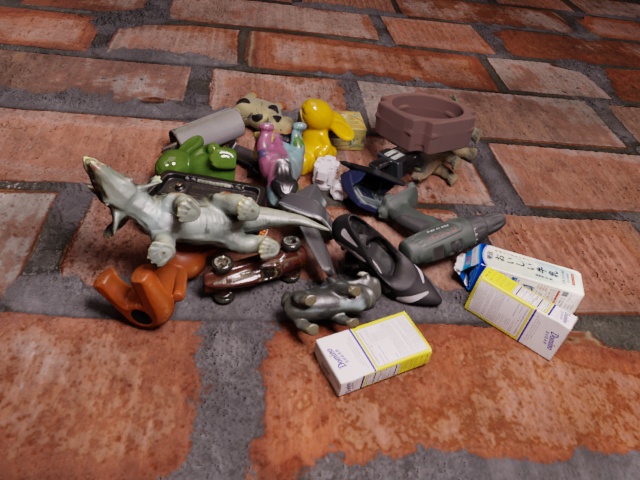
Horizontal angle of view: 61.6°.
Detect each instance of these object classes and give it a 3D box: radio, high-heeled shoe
[{"bbox_3d":[-0.225,-0.065,1.065,0.230,0.073,0.131,12,40,5],"label":"radio"},{"bbox_3d":[0.130,0.034,0.976,0.249,0.145,0.086,28,67,4],"label":"high-heeled shoe"}]

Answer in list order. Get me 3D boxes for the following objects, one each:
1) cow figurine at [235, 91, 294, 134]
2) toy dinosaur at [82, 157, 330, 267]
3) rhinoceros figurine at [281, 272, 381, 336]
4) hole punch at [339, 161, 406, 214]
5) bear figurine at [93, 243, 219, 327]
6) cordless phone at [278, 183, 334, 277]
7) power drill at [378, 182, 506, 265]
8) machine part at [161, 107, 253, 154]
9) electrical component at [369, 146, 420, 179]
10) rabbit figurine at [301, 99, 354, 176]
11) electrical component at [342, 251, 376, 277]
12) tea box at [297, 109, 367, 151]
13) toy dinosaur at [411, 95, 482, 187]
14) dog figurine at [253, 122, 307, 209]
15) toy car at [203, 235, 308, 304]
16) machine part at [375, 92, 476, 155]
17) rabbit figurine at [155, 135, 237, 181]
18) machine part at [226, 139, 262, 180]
[{"bbox_3d":[-0.143,-0.311,1.388,0.195,0.085,0.127,27,46,24],"label":"cow figurine"},{"bbox_3d":[-0.198,-0.038,0.910,0.404,0.131,0.192,7,16,-36],"label":"toy dinosaur"},{"bbox_3d":[0.027,0.107,0.938,0.190,0.073,0.112,-11,10,-26],"label":"rhinoceros figurine"},{"bbox_3d":[0.110,-0.116,1.203,0.142,0.092,0.116,12,13,-37],"label":"hole punch"},{"bbox_3d":[-0.267,0.048,0.921,0.120,0.131,0.196,-5,41,26],"label":"bear figurine"},{"bbox_3d":[-0.002,-0.003,1.048,0.089,0.146,0.184,-26,67,4],"label":"cordless phone"},{"bbox_3d":[0.239,-0.040,1.129,0.232,0.085,0.207,-26,48,-18],"label":"power drill"},{"bbox_3d":[-0.269,-0.256,1.287,0.243,0.079,0.079,-29,53,-25],"label":"machine part"},{"bbox_3d":[0.169,-0.177,1.250,0.119,0.047,0.075,-33,46,-26],"label":"electrical component"},{"bbox_3d":[-0.002,-0.255,1.287,0.162,0.173,0.122,-8,40,-13],"label":"rabbit figurine"},{"bbox_3d":[0.096,0.033,1.072,0.102,0.045,0.078,6,39,-4],"label":"electrical component"},{"bbox_3d":[0.029,-0.289,1.410,0.170,0.068,0.098,2,42,-11],"label":"tea box"},{"bbox_3d":[0.323,-0.274,1.425,0.199,0.105,0.471,26,44,18],"label":"toy dinosaur"},{"bbox_3d":[-0.089,-0.139,1.178,0.108,0.191,0.219,1,83,-15],"label":"dog figurine"},{"bbox_3d":[-0.111,0.056,0.969,0.202,0.089,0.053,-16,43,-29],"label":"toy car"},{"bbox_3d":[0.248,-0.279,1.281,0.201,0.087,0.202,-15,36,-30],"label":"machine part"},{"bbox_3d":[-0.270,-0.170,1.172,0.170,0.121,0.159,4,34,-11],"label":"rabbit figurine"},{"bbox_3d":[-0.170,-0.190,1.280,0.139,0.039,0.084,32,51,20],"label":"machine part"}]
